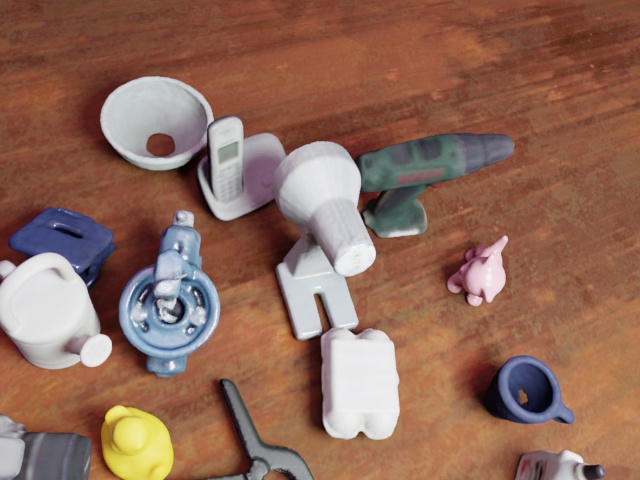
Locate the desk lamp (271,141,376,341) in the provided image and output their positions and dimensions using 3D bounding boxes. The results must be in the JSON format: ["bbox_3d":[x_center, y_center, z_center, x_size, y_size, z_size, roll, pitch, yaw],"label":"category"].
[{"bbox_3d":[0.007,0.003,0.785,0.118,0.213,0.203,-11,65,-18],"label":"desk lamp"}]

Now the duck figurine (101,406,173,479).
[{"bbox_3d":[-0.219,0.240,0.678,0.078,0.086,0.104,-36,75,-27],"label":"duck figurine"}]

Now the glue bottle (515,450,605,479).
[{"bbox_3d":[0.303,0.300,0.722,0.037,0.173,0.078,22,60,-1],"label":"glue bottle"}]

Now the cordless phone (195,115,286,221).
[{"bbox_3d":[-0.108,-0.122,0.840,0.148,0.185,0.094,-32,73,-26],"label":"cordless phone"}]

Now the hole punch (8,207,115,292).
[{"bbox_3d":[-0.344,0.004,0.771,0.108,0.091,0.101,21,60,-2],"label":"hole punch"}]

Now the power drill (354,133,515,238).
[{"bbox_3d":[0.152,-0.087,0.871,0.230,0.208,0.075,-7,64,-17],"label":"power drill"}]

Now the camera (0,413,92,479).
[{"bbox_3d":[-0.332,0.264,0.630,0.137,0.100,0.143,4,62,-11],"label":"camera"}]

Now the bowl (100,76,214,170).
[{"bbox_3d":[-0.251,-0.169,0.895,0.167,0.074,0.167,6,61,-10],"label":"bowl"}]

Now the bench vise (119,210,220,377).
[{"bbox_3d":[-0.193,0.046,0.710,0.122,0.219,0.207,-11,65,-18],"label":"bench vise"}]

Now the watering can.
[{"bbox_3d":[-0.317,0.081,0.676,0.173,0.194,0.101,20,60,-2],"label":"watering can"}]

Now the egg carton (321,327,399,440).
[{"bbox_3d":[0.053,0.193,0.778,0.107,0.069,0.150,4,62,-12],"label":"egg carton"}]

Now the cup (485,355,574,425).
[{"bbox_3d":[0.285,0.225,0.802,0.117,0.095,0.092,33,60,5],"label":"cup"}]

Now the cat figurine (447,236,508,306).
[{"bbox_3d":[0.253,0.045,0.877,0.067,0.117,0.128,35,60,7],"label":"cat figurine"}]
